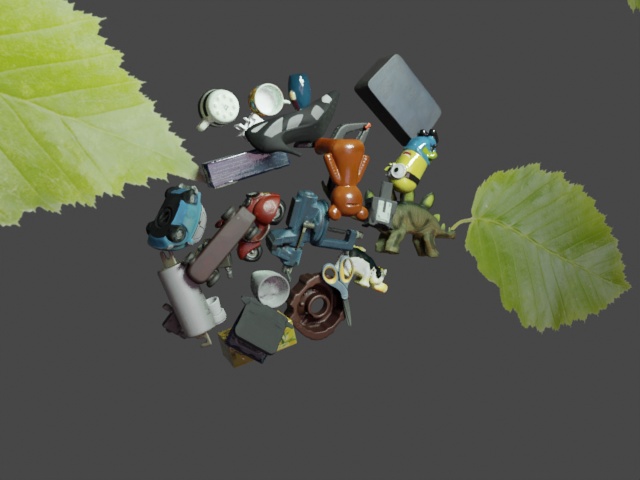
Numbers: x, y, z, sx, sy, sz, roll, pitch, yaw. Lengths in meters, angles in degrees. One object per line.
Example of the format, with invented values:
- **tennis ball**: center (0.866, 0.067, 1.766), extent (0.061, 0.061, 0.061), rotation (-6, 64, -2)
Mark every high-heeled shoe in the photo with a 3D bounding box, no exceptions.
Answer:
- **high-heeled shoe**: center (-0.062, -0.287, 1.264), extent (0.145, 0.086, 0.249), rotation (26, 61, 10)

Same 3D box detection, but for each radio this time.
- **radio**: center (0.212, -0.369, 1.426), extent (0.229, 0.073, 0.131), rotation (43, 78, -27)

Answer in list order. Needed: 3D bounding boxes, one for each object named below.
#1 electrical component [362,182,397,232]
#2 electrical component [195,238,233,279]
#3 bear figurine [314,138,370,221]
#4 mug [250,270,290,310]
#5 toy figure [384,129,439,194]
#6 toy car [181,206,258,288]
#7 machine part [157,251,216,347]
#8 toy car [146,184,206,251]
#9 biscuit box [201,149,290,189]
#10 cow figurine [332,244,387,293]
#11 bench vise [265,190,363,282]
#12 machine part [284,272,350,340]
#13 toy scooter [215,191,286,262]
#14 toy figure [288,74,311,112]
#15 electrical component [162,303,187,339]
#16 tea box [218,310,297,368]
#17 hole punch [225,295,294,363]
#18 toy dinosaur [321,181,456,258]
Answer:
- **electrical component**: center (0.153, -0.086, 1.364), extent (0.075, 0.048, 0.119), rotation (9, 81, -21)
- **electrical component**: center (-0.250, 0.047, 1.270), extent (0.078, 0.045, 0.102), rotation (-2, 106, 8)
- **bear figurine**: center (0.058, -0.149, 1.314), extent (0.120, 0.132, 0.195), rotation (-6, 105, -20)
- **mug**: center (-0.130, 0.123, 1.318), extent (0.081, 0.107, 0.109), rotation (-8, 107, -23)
- **toy figure**: center (0.245, -0.202, 1.389), extent (0.089, 0.082, 0.180), rotation (41, 76, -8)
- **toy car**: center (-0.224, 0.013, 1.214), extent (0.089, 0.053, 0.202), rotation (40, 78, -13)
- **machine part**: center (-0.305, 0.134, 1.233), extent (0.079, 0.079, 0.243), rotation (-24, 96, -21)
- **toy car**: center (-0.312, -0.041, 1.213), extent (0.102, 0.109, 0.161), rotation (37, 69, -49)
- **biscuit box**: center (-0.173, -0.179, 1.273), extent (0.203, 0.059, 0.062), rotation (-20, 105, -22)
- **cow figurine**: center (0.123, 0.079, 1.460), extent (0.167, 0.068, 0.098), rotation (28, 81, -27)
- **bench vise**: center (-0.007, -0.007, 1.353), extent (0.240, 0.129, 0.223), rotation (9, 97, -23)
- **machine part**: center (-0.010, 0.171, 1.414), extent (0.179, 0.056, 0.179), rotation (-5, 102, -25)
- **toy scooter**: center (-0.172, -0.046, 1.289), extent (0.135, 0.075, 0.184), rotation (29, 90, -25)
- **toy figure**: center (-0.043, -0.326, 1.315), extent (0.064, 0.058, 0.154), rotation (-13, 109, -16)
- **electrical component**: center (-0.341, 0.191, 1.272), extent (0.094, 0.021, 0.063), rotation (41, 80, -26)
- **tea box**: center (-0.156, 0.242, 1.330), extent (0.170, 0.098, 0.068), rotation (-20, 107, -24)
- **hole punch**: center (-0.147, 0.211, 1.243), extent (0.142, 0.092, 0.116), rotation (30, 49, -6)
- **toy dinosaur**: center (0.202, -0.058, 1.460), extent (0.471, 0.105, 0.198), rotation (7, 86, -31)
